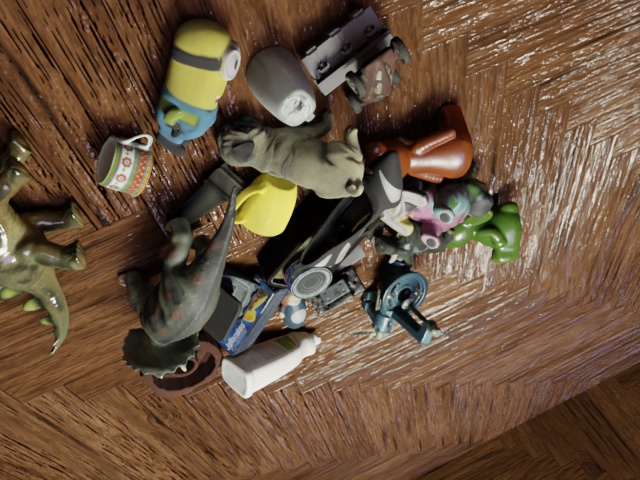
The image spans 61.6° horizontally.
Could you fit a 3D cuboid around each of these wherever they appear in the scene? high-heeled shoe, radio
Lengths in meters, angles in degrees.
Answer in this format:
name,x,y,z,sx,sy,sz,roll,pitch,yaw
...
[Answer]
name,x,y,z,sx,sy,sz,roll,pitch,yaw
high-heeled shoe,0.043,-0.045,0.877,0.145,0.086,0.248,-22,150,-24
radio,-0.002,-0.003,1.023,0.131,0.073,0.229,21,120,-43

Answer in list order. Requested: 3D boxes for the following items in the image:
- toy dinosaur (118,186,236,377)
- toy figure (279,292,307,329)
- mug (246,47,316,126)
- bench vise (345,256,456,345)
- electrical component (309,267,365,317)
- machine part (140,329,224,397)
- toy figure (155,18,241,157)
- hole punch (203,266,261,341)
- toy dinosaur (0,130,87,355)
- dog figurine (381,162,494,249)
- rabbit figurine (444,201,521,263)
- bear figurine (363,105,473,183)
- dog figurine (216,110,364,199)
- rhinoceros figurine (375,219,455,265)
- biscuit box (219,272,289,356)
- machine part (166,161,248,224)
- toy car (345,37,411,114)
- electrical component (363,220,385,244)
name,x,y,z,sx,sy,sz,roll,pitch,yaw
toy dinosaur,-0.225,0.096,0.872,0.131,0.192,0.405,-3,152,-38
toy figure,-0.057,0.127,1.145,0.064,0.058,0.154,-52,154,-37
mug,-0.045,-0.203,0.760,0.081,0.107,0.109,-35,138,9
bench vise,0.181,0.159,1.192,0.129,0.241,0.223,10,111,-33
electrical component,0.035,0.106,1.127,0.115,0.058,0.134,-33,177,1
machine part,-0.292,0.256,1.138,0.179,0.056,0.179,-17,138,-16
toy figure,-0.170,-0.200,0.710,0.089,0.082,0.180,10,129,-40
hole punch,-0.186,0.109,1.019,0.092,0.116,0.142,-38,163,-55
toy dinosaur,-0.439,0.008,0.756,0.199,0.105,0.470,-17,131,-4
dog figurine,0.237,-0.089,1.063,0.219,0.192,0.108,-42,155,-43
rabbit figurine,0.351,-0.023,1.189,0.170,0.121,0.158,-6,133,-5
bear figurine,0.162,-0.156,0.952,0.196,0.132,0.120,-4,136,-2
dog figurine,-0.045,-0.117,0.808,0.190,0.173,0.121,-12,127,-31
rhinoceros figurine,0.196,-0.003,1.129,0.190,0.073,0.112,-4,134,-39
biscuit box,-0.140,0.150,1.101,0.063,0.059,0.202,-19,148,-56
machine part,-0.188,-0.066,0.874,0.139,0.039,0.084,-37,145,6
toy car,0.082,-0.228,0.772,0.089,0.053,0.202,-33,-176,3
electrical component,0.100,-0.024,1.103,0.063,0.021,0.093,-16,140,-16
